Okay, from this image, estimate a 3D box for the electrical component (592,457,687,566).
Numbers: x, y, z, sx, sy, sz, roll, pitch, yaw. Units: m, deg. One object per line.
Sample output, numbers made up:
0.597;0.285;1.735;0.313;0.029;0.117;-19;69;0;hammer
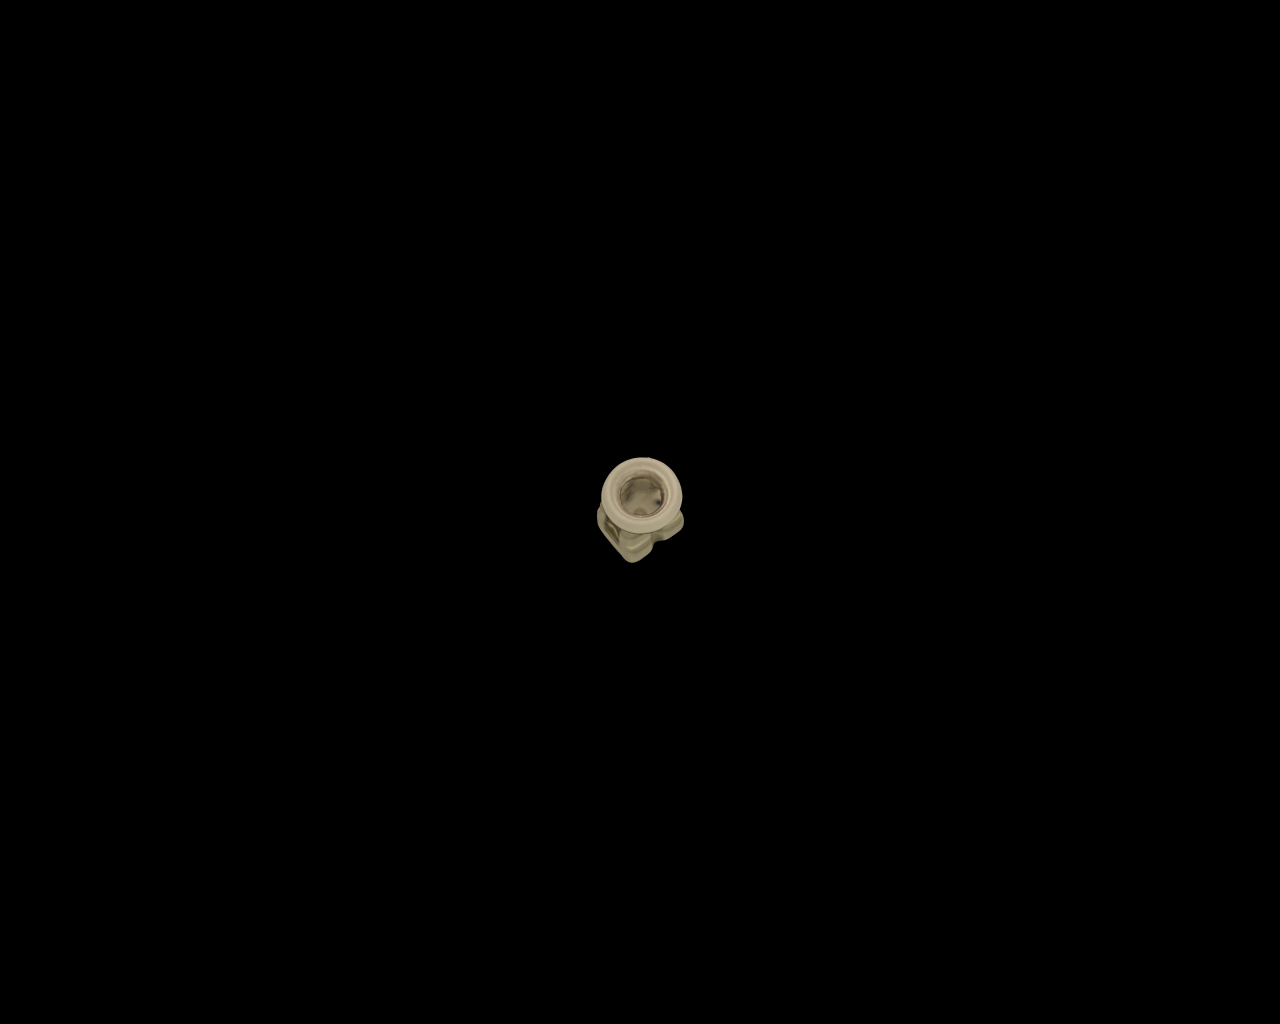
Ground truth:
0.001;-0.003;0.650;0.066;0.048;0.055;-37;-19;-15;electrical component
